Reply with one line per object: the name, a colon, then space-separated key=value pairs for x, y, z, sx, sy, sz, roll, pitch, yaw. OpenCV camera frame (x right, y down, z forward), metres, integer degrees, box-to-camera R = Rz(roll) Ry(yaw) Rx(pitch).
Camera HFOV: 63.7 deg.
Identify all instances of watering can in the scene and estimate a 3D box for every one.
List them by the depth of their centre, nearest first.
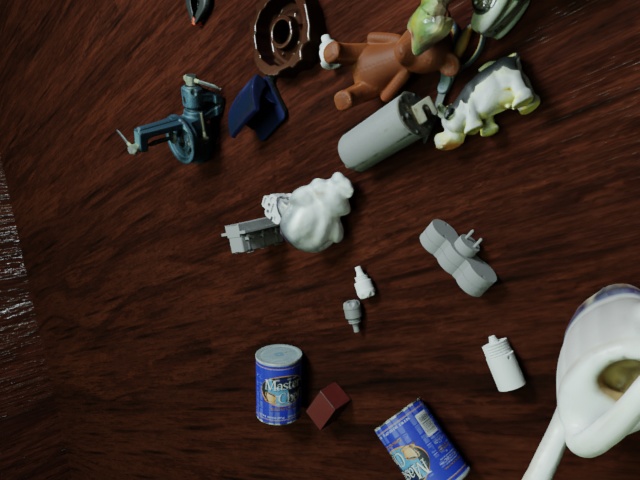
watering can: x=0.337 y=0.191 z=0.646 sx=0.104 sy=0.227 sz=0.341 roll=33 pitch=120 yaw=14

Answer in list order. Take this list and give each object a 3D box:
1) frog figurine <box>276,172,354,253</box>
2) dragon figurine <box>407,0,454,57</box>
frog figurine: x=0.003 y=-0.050 z=0.987 sx=0.158 sy=0.125 sz=0.136 roll=-25 pitch=113 yaw=33
dragon figurine: x=0.227 y=-0.437 z=0.676 sx=0.404 sy=0.122 sz=0.247 roll=-54 pitch=50 yaw=23
